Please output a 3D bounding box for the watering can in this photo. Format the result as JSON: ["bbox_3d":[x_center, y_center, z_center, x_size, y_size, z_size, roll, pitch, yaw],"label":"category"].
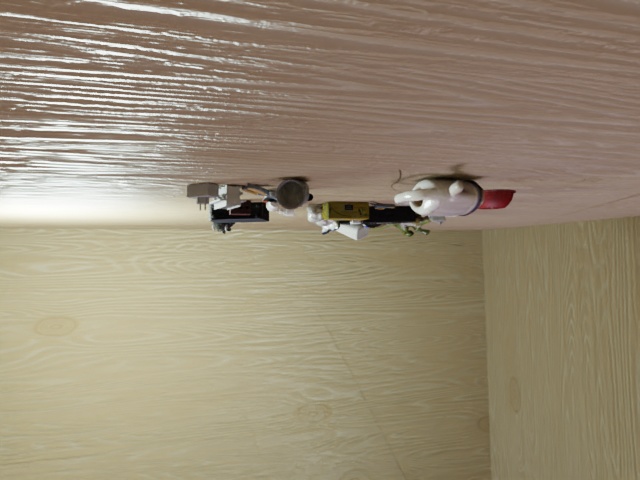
[{"bbox_3d":[0.349,-0.118,1.396,0.224,0.104,0.347,-1,179,-22],"label":"watering can"}]

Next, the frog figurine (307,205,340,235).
[{"bbox_3d":[0.007,-0.108,2.139,0.157,0.124,0.138,42,164,-26],"label":"frog figurine"}]

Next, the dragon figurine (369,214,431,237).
[{"bbox_3d":[0.397,-0.098,2.474,0.409,0.124,0.240,-6,164,16],"label":"dragon figurine"}]
